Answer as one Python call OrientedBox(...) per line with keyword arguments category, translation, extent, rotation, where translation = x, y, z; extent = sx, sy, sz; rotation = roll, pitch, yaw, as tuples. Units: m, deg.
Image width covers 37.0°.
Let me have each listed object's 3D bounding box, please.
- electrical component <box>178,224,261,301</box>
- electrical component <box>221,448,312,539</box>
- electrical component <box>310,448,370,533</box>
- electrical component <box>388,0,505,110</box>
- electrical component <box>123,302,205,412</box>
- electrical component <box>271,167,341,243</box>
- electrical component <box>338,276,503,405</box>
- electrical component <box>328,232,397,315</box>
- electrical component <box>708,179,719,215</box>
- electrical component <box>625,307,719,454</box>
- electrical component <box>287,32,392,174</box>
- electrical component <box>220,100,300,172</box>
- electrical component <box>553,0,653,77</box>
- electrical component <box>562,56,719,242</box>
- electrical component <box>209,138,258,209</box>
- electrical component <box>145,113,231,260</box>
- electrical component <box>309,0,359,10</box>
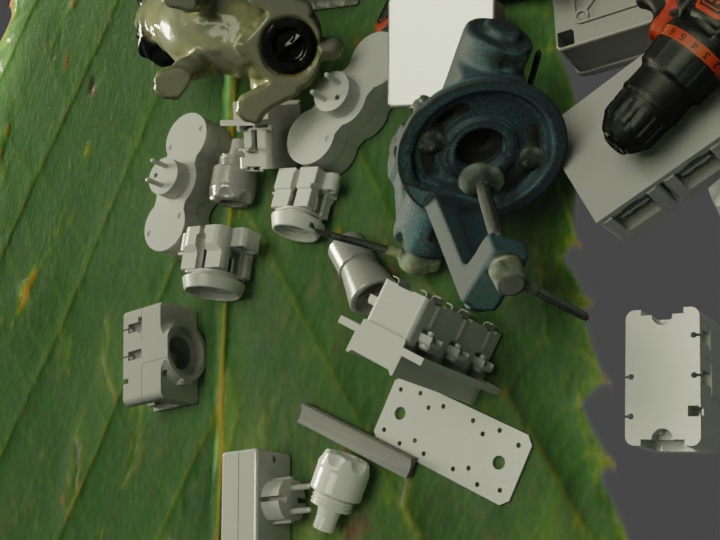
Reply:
OrientedBox(category="electrical component", translation=(-0.131, -0.005, 0.980), extent=(0.078, 0.058, 0.057), rotation=(-4, 71, 33))
OrientedBox(category="electrical component", translation=(-0.070, 0.190, 0.883), extent=(0.076, 0.047, 0.083), rotation=(-13, 69, 31))
OrientedBox(category="electrical component", translation=(-0.019, 0.177, 0.854), extent=(0.043, 0.043, 0.062), rotation=(18, 87, 37))
OrientedBox(category="electrical component", translation=(0.072, -0.176, 0.874), extent=(0.100, 0.048, 0.099), rotation=(1, 93, 21))
OrientedBox(category="electrical component", translation=(-0.181, 0.080, 0.992), extent=(0.056, 0.050, 0.089), rotation=(-16, 68, 31))
OrientedBox(category="electrical component", translation=(-0.051, -0.057, 0.948), extent=(0.066, 0.048, 0.055), rotation=(1, 69, 35))
OrientedBox(category="electrical component", translation=(0.052, 0.052, 0.793), extent=(0.079, 0.121, 0.063), rotation=(26, 90, 37))
OrientedBox(category="electrical component", translation=(0.000, 0.000, 0.898), extent=(0.044, 0.044, 0.065), rotation=(-42, 52, 17))
OrientedBox(category="electrical component", translation=(0.271, -0.053, 0.722), extent=(0.062, 0.043, 0.043), rotation=(-31, 60, 23))
OrientedBox(category="electrical component", translation=(0.211, 0.075, 0.717), extent=(0.050, 0.056, 0.089), rotation=(-6, 72, 34))
OrientedBox(category="electrical component", translation=(-0.015, -0.148, 0.933), extent=(0.138, 0.074, 0.052), rotation=(-48, 55, 13))
OrientedBox(category="electrical component", translation=(-0.084, -0.122, 0.977), extent=(0.042, 0.081, 0.063), rotation=(6, 102, 36))
OrientedBox(category="electrical component", translation=(0.204, -0.215, 0.811), extent=(0.109, 0.056, 0.108), rotation=(-12, 69, 32))
OrientedBox(category="electrical component", translation=(0.220, -0.101, 0.761), extent=(0.150, 0.062, 0.089), rotation=(-37, 58, 20))
OrientedBox(category="electrical component", translation=(-0.116, -0.091, 1.005), extent=(0.043, 0.043, 0.062), rotation=(-1, 74, 35))
OrientedBox(category="electrical component", translation=(-0.175, -0.084, 1.025), extent=(0.052, 0.074, 0.138), rotation=(6, 79, 36))
OrientedBox(category="electrical component", translation=(-0.034, -0.289, 1.006), extent=(0.066, 0.047, 0.076), rotation=(3, 78, 36))
